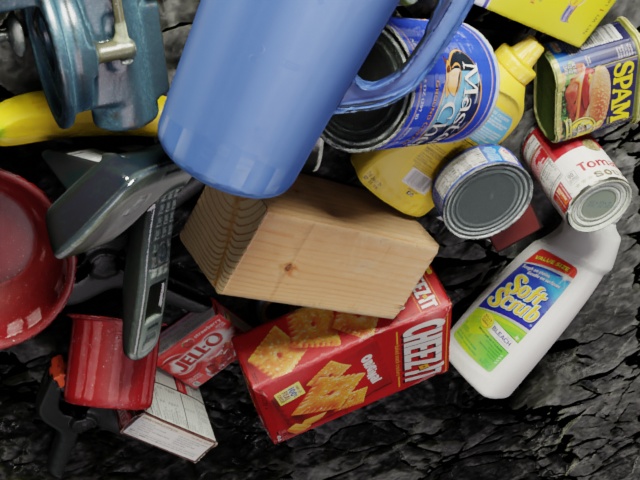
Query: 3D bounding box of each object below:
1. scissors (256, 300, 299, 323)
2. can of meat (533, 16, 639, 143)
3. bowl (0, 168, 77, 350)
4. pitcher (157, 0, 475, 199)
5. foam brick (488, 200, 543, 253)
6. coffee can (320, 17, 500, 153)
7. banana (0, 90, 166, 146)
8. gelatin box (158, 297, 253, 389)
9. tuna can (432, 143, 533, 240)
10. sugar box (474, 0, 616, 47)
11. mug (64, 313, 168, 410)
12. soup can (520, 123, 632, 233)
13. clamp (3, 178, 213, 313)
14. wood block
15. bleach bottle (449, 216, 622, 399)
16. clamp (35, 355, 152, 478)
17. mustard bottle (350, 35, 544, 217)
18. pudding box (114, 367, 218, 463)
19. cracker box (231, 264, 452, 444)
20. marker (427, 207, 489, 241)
[{"bbox_3d":[-0.062,0.036,1.047,0.096,0.016,0.201,-44,134,20],"label":"scissors"},{"bbox_3d":[0.243,-0.143,0.973,0.084,0.057,0.102,-16,137,-4],"label":"can of meat"},{"bbox_3d":[-0.278,0.008,0.865,0.162,0.055,0.162,-3,111,-8],"label":"bowl"},{"bbox_3d":[-0.011,-0.147,0.724,0.144,0.149,0.243,-6,133,-46],"label":"pitcher"},{"bbox_3d":[0.172,-0.038,1.031,0.053,0.078,0.051,-30,136,6],"label":"foam brick"},{"bbox_3d":[0.065,-0.124,0.838,0.140,0.103,0.103,-13,145,-54],"label":"coffee can"},{"bbox_3d":[-0.180,-0.091,0.822,0.197,0.070,0.037,-12,133,-39],"label":"banana"},{"bbox_3d":[-0.119,0.106,1.081,0.089,0.030,0.073,-35,137,12],"label":"gelatin box"},{"bbox_3d":[0.144,-0.043,0.953,0.086,0.034,0.086,-11,133,-12],"label":"tuna can"},{"bbox_3d":[0.169,-0.226,0.863,0.175,0.048,0.093,11,128,-34],"label":"sugar box"},{"bbox_3d":[-0.200,0.112,0.994,0.117,0.081,0.093,0,172,43],"label":"mug"},{"bbox_3d":[0.243,-0.065,1.018,0.068,0.102,0.068,-12,137,-12],"label":"soup can"},{"bbox_3d":[-0.187,0.004,0.941,0.209,0.036,0.165,-2,127,-21],"label":"clamp"},{"bbox_3d":[-0.006,0.001,0.957,0.205,0.090,0.091,12,118,-41],"label":"wood block"},{"bbox_3d":[0.235,0.050,1.148,0.067,0.103,0.251,6,125,-47],"label":"bleach bottle"},{"bbox_3d":[-0.251,0.184,1.095,0.120,0.039,0.171,-28,134,-3],"label":"clamp"},{"bbox_3d":[0.123,-0.108,0.951,0.096,0.058,0.192,29,117,-37],"label":"mustard bottle"},{"bbox_3d":[-0.162,0.167,1.078,0.039,0.090,0.113,-40,136,17],"label":"pudding box"},{"bbox_3d":[0.028,0.120,1.103,0.213,0.072,0.164,-22,150,-7],"label":"cracker box"},{"bbox_3d":[0.141,-0.021,1.078,0.120,0.020,0.020,20,122,-38],"label":"marker"}]
